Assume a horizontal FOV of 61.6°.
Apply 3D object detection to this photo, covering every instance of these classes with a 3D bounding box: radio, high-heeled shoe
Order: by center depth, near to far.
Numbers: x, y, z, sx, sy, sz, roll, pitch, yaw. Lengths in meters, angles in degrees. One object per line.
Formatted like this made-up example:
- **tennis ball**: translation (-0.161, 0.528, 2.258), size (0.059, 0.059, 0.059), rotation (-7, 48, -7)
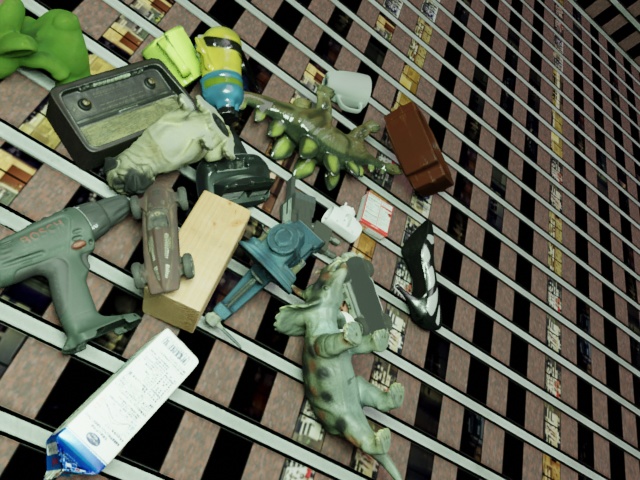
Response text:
- **radio**: translation (-0.339, -0.223, 0.929), size (0.229, 0.073, 0.131), rotation (-36, 91, -41)
- **high-heeled shoe**: translation (0.247, 0.075, 1.197), size (0.145, 0.086, 0.249), rotation (41, 55, -15)

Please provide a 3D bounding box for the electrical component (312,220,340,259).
- **electrical component**: translation (-0.002, -0.003, 1.094), size (0.094, 0.021, 0.063), rotation (33, 53, -19)

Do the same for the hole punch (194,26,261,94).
- **hole punch**: translation (-0.191, -0.355, 1.103), size (0.142, 0.092, 0.115), rotation (62, 8, 9)

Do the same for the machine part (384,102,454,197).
- **machine part**: translation (0.234, -0.209, 1.273), size (0.201, 0.087, 0.201), rotation (11, 55, -67)

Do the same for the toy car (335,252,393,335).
- **toy car**: translation (0.083, 0.118, 1.073), size (0.073, 0.056, 0.202), rotation (-8, 71, -32)

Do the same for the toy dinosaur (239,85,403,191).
- **toy dinosaur**: translation (-0.017, -0.228, 1.146), size (0.471, 0.105, 0.198), rotation (24, 58, -20)

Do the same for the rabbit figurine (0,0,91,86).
- **rabbit figurine**: translation (-0.461, -0.294, 0.846), size (0.170, 0.159, 0.121), rotation (-24, 92, -25)

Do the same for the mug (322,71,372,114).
- **mug**: translation (0.059, -0.351, 1.282), size (0.107, 0.081, 0.109), rotation (8, 68, -19)

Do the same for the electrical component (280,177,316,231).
- **electrical component**: translation (-0.046, -0.062, 1.060), size (0.048, 0.075, 0.119), rotation (17, 56, -27)

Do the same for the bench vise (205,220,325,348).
- **bench vise**: translation (-0.099, 0.057, 0.920), size (0.129, 0.223, 0.240), rotation (45, 79, -3)

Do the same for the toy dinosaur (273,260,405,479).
- **toy dinosaur**: translation (0.031, 0.241, 0.920), size (0.131, 0.192, 0.404), rotation (-10, 90, -47)

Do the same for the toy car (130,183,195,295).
- **toy car**: translation (-0.240, -0.009, 0.810), size (0.089, 0.053, 0.202), rotation (-8, 51, -9)

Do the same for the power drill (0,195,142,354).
- **power drill**: translation (-0.343, 0.047, 0.789), size (0.232, 0.086, 0.207), rotation (-25, 87, -41)

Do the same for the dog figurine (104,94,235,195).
- **dog figurine**: translation (-0.256, -0.148, 0.920), size (0.121, 0.191, 0.172), rotation (64, 17, 11)

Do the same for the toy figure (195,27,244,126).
- **toy figure**: translation (-0.181, -0.306, 1.001), size (0.089, 0.082, 0.180), rotation (-9, 79, -17)

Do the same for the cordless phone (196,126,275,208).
- **cordless phone**: translation (-0.181, -0.147, 1.016), size (0.146, 0.088, 0.184), rotation (-13, 64, -38)
